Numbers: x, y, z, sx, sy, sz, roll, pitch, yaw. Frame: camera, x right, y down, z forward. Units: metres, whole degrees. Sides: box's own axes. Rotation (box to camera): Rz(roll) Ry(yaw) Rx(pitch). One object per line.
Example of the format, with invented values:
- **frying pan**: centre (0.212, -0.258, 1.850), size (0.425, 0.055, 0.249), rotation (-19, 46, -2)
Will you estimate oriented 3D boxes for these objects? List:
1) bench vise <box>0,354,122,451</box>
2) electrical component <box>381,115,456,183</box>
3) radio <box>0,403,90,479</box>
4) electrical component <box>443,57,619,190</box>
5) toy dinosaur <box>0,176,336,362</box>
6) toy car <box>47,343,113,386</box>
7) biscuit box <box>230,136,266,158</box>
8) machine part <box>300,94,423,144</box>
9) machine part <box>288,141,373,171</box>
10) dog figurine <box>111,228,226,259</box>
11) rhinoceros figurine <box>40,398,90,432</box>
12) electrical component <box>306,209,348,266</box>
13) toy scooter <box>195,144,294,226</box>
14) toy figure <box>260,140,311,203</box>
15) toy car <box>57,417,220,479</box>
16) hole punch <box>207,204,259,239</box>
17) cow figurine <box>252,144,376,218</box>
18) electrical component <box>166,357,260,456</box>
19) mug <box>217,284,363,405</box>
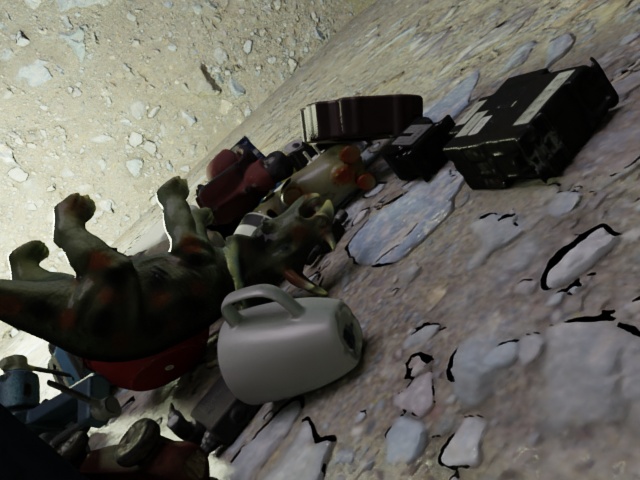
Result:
- **bench vise**: centre (-0.308, 0.209, 0.605), size (0.241, 0.128, 0.224), rotation (-34, 46, 23)
- **electrical component**: centre (0.119, -0.114, 0.668), size (0.075, 0.047, 0.119), rotation (-42, 21, -4)
- **radio**: centre (-0.254, 0.213, 0.395), size (0.073, 0.229, 0.131), rotation (-26, 22, 33)
- **electrical component**: centre (0.186, -0.105, 0.506), size (0.115, 0.058, 0.134), rotation (-44, 19, -12)
- **toy dinosaur**: centre (-0.178, 0.050, 0.536), size (0.405, 0.192, 0.131), rotation (-19, -26, -23)
- **toy car**: centre (-0.360, 0.196, 0.843), size (0.103, 0.109, 0.161), rotation (-24, -12, -35)
- **biscuit box**: centre (-0.133, -0.122, 1.020), size (0.063, 0.059, 0.202), rotation (-44, -7, -8)
- **machine part**: centre (0.057, -0.167, 0.762), size (0.179, 0.056, 0.179), rotation (-4, 8, 0)
- **machine part**: centre (0.018, -0.147, 0.900), size (0.139, 0.084, 0.039), rotation (-29, -8, -5)
- **dog figurine**: centre (-0.235, 0.031, 0.740), size (0.121, 0.191, 0.172), rotation (-83, 15, -70)
- **rhinoceros figurine**: centre (-0.405, 0.277, 0.773), size (0.190, 0.073, 0.112), rotation (-25, 26, 37)
- **electrical component**: centre (-0.001, -0.002, 0.690), size (0.063, 0.021, 0.094), rotation (-13, 34, 55)
- **toy scooter**: centre (-0.125, -0.073, 0.746), size (0.135, 0.075, 0.184), rotation (-43, 26, -17)
- **toy figure**: centre (-0.070, -0.101, 0.946), size (0.180, 0.082, 0.089), rotation (-49, 7, -8)
- **toy car**: centre (-0.161, 0.197, 0.463), size (0.202, 0.089, 0.053), rotation (-24, 26, 43)
- **hole punch**: centre (-0.145, -0.028, 0.874), size (0.142, 0.115, 0.092), rotation (-29, 28, 39)
- **cow figurine**: centre (-0.023, -0.067, 0.777), size (0.195, 0.085, 0.127), rotation (-36, 18, 5)
- **electrical component**: centre (-0.099, 0.153, 0.505), size (0.102, 0.045, 0.078), rotation (-47, 19, -17)
- **mug**: centre (-0.025, 0.078, 0.449), size (0.107, 0.109, 0.081), rotation (-17, 23, 24)
